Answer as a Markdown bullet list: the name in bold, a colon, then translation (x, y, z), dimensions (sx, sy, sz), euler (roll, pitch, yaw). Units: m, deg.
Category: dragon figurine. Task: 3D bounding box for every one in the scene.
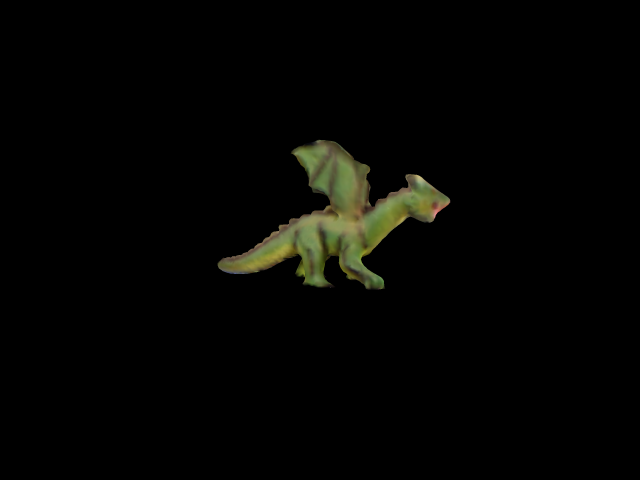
- **dragon figurine**: translation (0.003, -0.043, 0.850), dimensions (0.410, 0.241, 0.123), euler (3, 8, 18)
